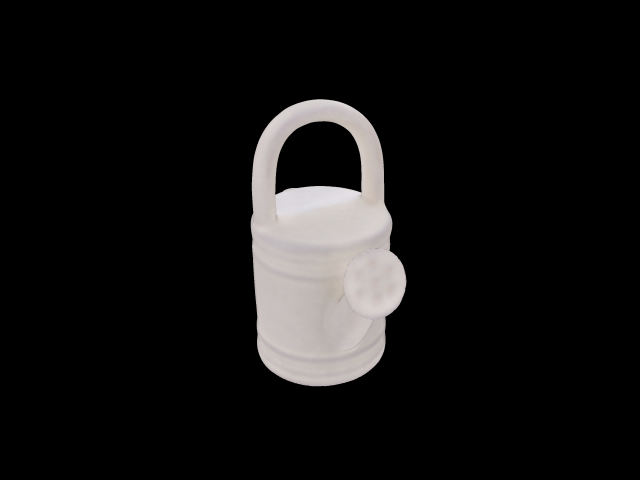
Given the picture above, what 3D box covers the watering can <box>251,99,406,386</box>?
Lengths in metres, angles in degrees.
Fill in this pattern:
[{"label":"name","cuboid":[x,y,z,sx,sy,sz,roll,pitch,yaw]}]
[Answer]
[{"label":"watering can","cuboid":[0.006,0.001,0.401,0.101,0.194,0.172,-24,37,-36]}]
